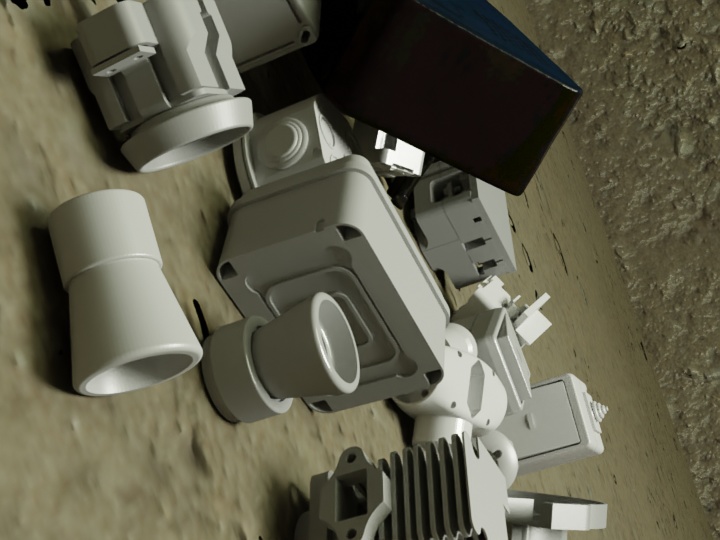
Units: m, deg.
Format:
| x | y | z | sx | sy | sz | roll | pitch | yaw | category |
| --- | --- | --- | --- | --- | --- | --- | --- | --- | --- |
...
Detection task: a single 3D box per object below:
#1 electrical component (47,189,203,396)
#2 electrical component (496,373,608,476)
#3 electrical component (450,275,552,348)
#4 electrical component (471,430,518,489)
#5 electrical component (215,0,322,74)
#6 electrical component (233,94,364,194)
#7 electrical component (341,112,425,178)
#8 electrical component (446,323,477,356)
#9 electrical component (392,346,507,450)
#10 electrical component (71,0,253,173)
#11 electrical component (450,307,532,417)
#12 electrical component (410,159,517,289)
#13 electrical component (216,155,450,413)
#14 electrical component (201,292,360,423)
| x | y | z | sx | sy | sz | roll | pitch | yaw | category |
| --- | --- | --- | --- | --- | --- | --- | --- | --- | --- |
| -0.084 | 0.006 | 0.371 | 0.044 | 0.044 | 0.065 | 25 | 43 | -67 | electrical component |
| 0.152 | 0.124 | 0.868 | 0.061 | 0.096 | 0.061 | 33 | 41 | -62 | electrical component |
| 0.112 | 0.043 | 0.873 | 0.064 | 0.081 | 0.042 | 45 | 39 | 9 | electrical component |
| 0.088 | 0.132 | 0.756 | 0.062 | 0.048 | 0.048 | 6 | 66 | -79 | electrical component |
| -0.067 | -0.160 | 0.559 | 0.061 | 0.062 | 0.096 | -89 | 153 | -48 | electrical component |
| -0.030 | -0.051 | 0.575 | 0.080 | 0.051 | 0.080 | -19 | 90 | -73 | electrical component |
| 0.022 | -0.097 | 0.745 | 0.042 | 0.081 | 0.063 | 13 | 84 | -38 | electrical component |
| 0.055 | 0.058 | 0.743 | 0.046 | 0.040 | 0.040 | -1 | 73 | -66 | electrical component |
| 0.054 | 0.093 | 0.683 | 0.077 | 0.043 | 0.079 | 31 | 61 | -45 | electrical component |
| -0.079 | -0.076 | 0.445 | 0.057 | 0.058 | 0.078 | 68 | 18 | -1 | electrical component |
| 0.095 | 0.070 | 0.813 | 0.096 | 0.061 | 0.061 | -47 | 117 | -71 | electrical component |
| 0.082 | -0.068 | 0.917 | 0.150 | 0.062 | 0.089 | -90 | 155 | -47 | electrical component |
| -0.010 | 0.008 | 0.529 | 0.057 | 0.078 | 0.113 | -83 | 149 | -49 | electrical component |
| -0.034 | 0.039 | 0.462 | 0.045 | 0.055 | 0.045 | -19 | 90 | -73 | electrical component |
